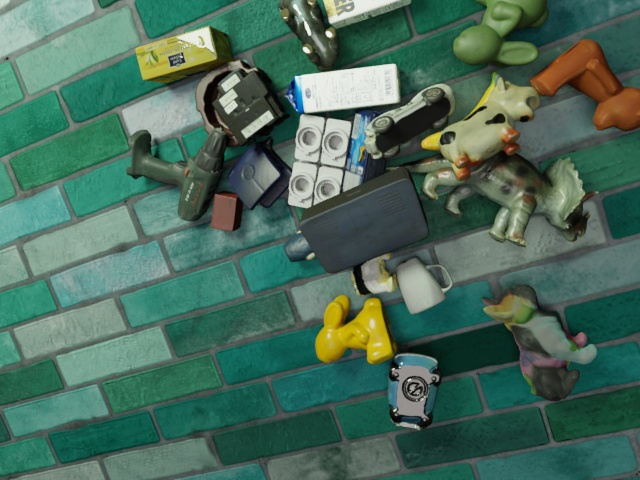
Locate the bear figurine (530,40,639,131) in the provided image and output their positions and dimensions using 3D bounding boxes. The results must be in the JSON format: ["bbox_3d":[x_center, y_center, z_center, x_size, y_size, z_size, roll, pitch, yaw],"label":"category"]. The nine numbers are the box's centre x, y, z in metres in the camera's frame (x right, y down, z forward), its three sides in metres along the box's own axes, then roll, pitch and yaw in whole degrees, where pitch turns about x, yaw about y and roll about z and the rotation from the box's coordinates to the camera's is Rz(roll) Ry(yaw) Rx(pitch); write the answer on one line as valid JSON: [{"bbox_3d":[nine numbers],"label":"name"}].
[{"bbox_3d":[0.491,-0.253,0.960,0.132,0.120,0.195,-38,97,20],"label":"bear figurine"}]

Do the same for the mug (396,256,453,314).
[{"bbox_3d":[0.211,0.084,1.108,0.109,0.081,0.107,-30,86,22],"label":"mug"}]

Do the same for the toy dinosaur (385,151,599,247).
[{"bbox_3d":[0.332,-0.115,1.027,0.405,0.131,0.192,32,90,12],"label":"toy dinosaur"}]

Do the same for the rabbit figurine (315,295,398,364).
[{"bbox_3d":[0.064,0.200,1.144,0.173,0.122,0.162,-23,91,16],"label":"rabbit figurine"}]

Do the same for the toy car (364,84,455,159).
[{"bbox_3d":[0.170,-0.225,1.023,0.202,0.056,0.073,-31,131,-8],"label":"toy car"}]

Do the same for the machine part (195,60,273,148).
[{"bbox_3d":[-0.172,-0.283,1.126,0.180,0.056,0.179,3,102,13],"label":"machine part"}]

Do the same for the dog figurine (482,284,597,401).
[{"bbox_3d":[0.416,0.197,1.077,0.219,0.108,0.191,28,109,10],"label":"dog figurine"}]

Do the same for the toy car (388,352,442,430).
[{"bbox_3d":[0.200,0.313,1.145,0.109,0.103,0.161,4,93,10],"label":"toy car"}]

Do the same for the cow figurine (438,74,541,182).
[{"bbox_3d":[0.304,-0.209,0.966,0.195,0.085,0.127,-31,65,9],"label":"cow figurine"}]

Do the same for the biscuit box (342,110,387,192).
[{"bbox_3d":[0.094,-0.156,1.081,0.059,0.063,0.202,25,111,46],"label":"biscuit box"}]

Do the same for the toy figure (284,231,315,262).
[{"bbox_3d":[-0.003,-0.005,1.148,0.154,0.058,0.064,-26,101,11],"label":"toy figure"}]

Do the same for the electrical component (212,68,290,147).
[{"bbox_3d":[-0.142,-0.269,1.062,0.115,0.058,0.134,-31,92,15],"label":"electrical component"}]

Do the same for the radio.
[{"bbox_3d":[0.088,-0.033,1.034,0.230,0.073,0.131,-22,110,16],"label":"radio"}]

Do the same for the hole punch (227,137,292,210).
[{"bbox_3d":[-0.131,-0.134,1.134,0.116,0.092,0.142,45,110,4],"label":"hole punch"}]

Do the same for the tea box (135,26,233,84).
[{"bbox_3d":[-0.277,-0.377,1.107,0.170,0.098,0.068,-11,99,16],"label":"tea box"}]

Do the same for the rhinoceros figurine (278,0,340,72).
[{"bbox_3d":[-0.021,-0.416,1.034,0.073,0.112,0.190,-33,77,14],"label":"rhinoceros figurine"}]

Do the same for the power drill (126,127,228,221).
[{"bbox_3d":[-0.306,-0.166,1.155,0.207,0.086,0.231,21,121,5],"label":"power drill"}]

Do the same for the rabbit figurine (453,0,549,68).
[{"bbox_3d":[0.317,-0.379,0.971,0.159,0.121,0.170,40,93,-20],"label":"rabbit figurine"}]

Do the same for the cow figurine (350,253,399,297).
[{"bbox_3d":[0.103,0.034,1.128,0.098,0.068,0.167,-12,96,19],"label":"cow figurine"}]
